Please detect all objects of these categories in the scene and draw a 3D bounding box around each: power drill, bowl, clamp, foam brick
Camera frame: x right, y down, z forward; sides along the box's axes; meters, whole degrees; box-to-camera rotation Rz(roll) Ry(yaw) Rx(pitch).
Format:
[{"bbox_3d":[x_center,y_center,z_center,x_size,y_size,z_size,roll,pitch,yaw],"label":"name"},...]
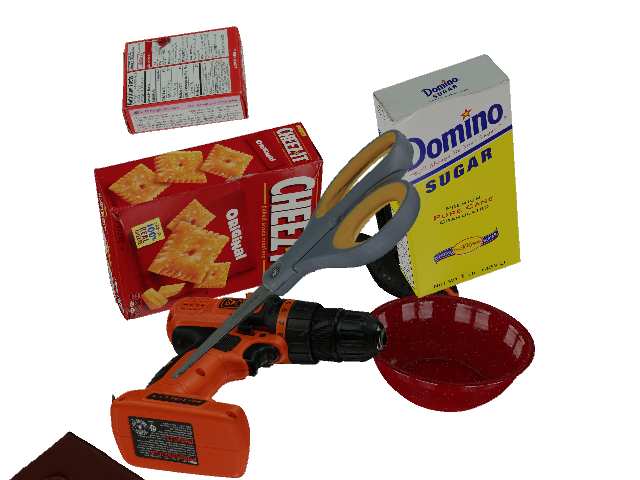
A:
[{"bbox_3d":[-0.057,0.102,0.804,0.185,0.057,0.187,1,23,20],"label":"power drill"},{"bbox_3d":[0.117,0.113,1.003,0.162,0.055,0.162,2,27,-1],"label":"bowl"},{"bbox_3d":[0.068,0.011,1.209,0.164,0.036,0.210,-17,51,-36],"label":"clamp"},{"bbox_3d":[-0.094,0.130,0.449,0.078,0.051,0.052,24,45,30],"label":"foam brick"}]

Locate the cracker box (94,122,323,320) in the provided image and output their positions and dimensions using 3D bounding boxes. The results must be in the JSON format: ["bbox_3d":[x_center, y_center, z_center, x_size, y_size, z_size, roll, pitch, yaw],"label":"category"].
[{"bbox_3d":[-0.109,-0.016,1.071,0.213,0.164,0.072,-14,49,-16],"label":"cracker box"}]

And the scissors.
[{"bbox_3d":[-0.012,0.022,0.603,0.016,0.202,0.096,37,5,-27],"label":"scissors"}]

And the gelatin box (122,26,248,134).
[{"bbox_3d":[-0.100,-0.117,0.784,0.089,0.073,0.030,-8,-39,1],"label":"gelatin box"}]

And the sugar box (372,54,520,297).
[{"bbox_3d":[0.099,-0.044,0.807,0.093,0.176,0.048,-20,43,-8],"label":"sugar box"}]
